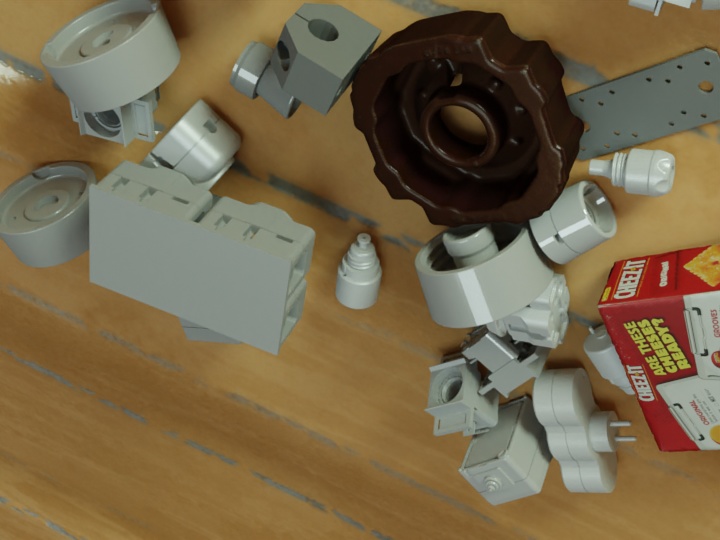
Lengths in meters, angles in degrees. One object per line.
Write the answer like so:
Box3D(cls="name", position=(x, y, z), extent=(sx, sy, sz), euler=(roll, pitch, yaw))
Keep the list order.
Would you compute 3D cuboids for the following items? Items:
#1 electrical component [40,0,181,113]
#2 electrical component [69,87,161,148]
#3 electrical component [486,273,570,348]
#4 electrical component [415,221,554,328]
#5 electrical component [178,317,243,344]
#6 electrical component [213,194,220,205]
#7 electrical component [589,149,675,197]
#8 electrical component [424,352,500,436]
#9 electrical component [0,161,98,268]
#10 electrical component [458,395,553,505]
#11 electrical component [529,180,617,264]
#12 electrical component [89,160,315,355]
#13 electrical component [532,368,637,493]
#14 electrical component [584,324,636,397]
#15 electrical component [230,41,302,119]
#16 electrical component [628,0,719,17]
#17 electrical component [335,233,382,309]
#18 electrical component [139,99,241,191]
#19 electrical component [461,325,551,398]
Box3D(cls="electrical component", position=(-0.200, -0.173, 0.887), extent=(0.108, 0.108, 0.060), euler=(-2, 133, 28))
Box3D(cls="electrical component", position=(-0.211, -0.146, 0.942), extent=(0.081, 0.063, 0.042), euler=(17, 135, 14))
Box3D(cls="electrical component", position=(0.142, 0.031, 0.915), extent=(0.057, 0.058, 0.078), euler=(8, 152, 25))
Box3D(cls="electrical component", position=(0.096, -0.008, 0.875), extent=(0.108, 0.108, 0.060), euler=(-10, 116, 33))
Box3D(cls="electrical component", position=(-0.146, 0.029, 1.071), extent=(0.066, 0.047, 0.076), euler=(2, 128, 26))
Box3D(cls="electrical component", position=(-0.172, -0.042, 1.023), extent=(0.077, 0.047, 0.065), euler=(18, 134, 13))
Box3D(cls="electrical component", position=(0.204, -0.075, 0.810), extent=(0.061, 0.035, 0.035), euler=(9, 131, 24))
Box3D(cls="electrical component", position=(0.098, 0.119, 1.008), extent=(0.042, 0.081, 0.064), euler=(-18, 140, 37))
Box3D(cls="electrical component", position=(-0.295, -0.048, 1.043), extent=(0.108, 0.108, 0.060), euler=(3, 135, 25))
Box3D(cls="electrical component", position=(0.142, 0.178, 1.015), extent=(0.062, 0.096, 0.061), euler=(-28, 113, 41))
Box3D(cls="electrical component", position=(0.169, -0.039, 0.846), extent=(0.047, 0.055, 0.055), euler=(-29, 111, 37))
Box3D(cls="electrical component", position=(-0.138, -0.014, 0.935), extent=(0.186, 0.060, 0.105), euler=(20, 130, 11))
Box3D(cls="electrical component", position=(0.214, 0.148, 0.983), extent=(0.074, 0.052, 0.138), euler=(-6, 124, 31))
Box3D(cls="electrical component", position=(0.225, 0.080, 0.928), extent=(0.040, 0.040, 0.078), euler=(-20, 116, 38))
Box3D(cls="electrical component", position=(-0.072, -0.155, 0.876), extent=(0.055, 0.045, 0.045), euler=(30, 135, 2))
Box3D(cls="electrical component", position=(0.211, -0.199, 0.684), extent=(0.057, 0.058, 0.078), euler=(21, 134, 14))
Box3D(cls="electrical component", position=(0.000, 0.000, 0.975), extent=(0.040, 0.040, 0.078), euler=(19, 134, 12))
Box3D(cls="electrical component", position=(-0.152, -0.098, 0.960), extent=(0.059, 0.053, 0.095), euler=(43, 134, -11))
Box3D(cls="electrical component", position=(0.130, 0.073, 0.970), extent=(0.064, 0.042, 0.081), euler=(40, 134, -7))
